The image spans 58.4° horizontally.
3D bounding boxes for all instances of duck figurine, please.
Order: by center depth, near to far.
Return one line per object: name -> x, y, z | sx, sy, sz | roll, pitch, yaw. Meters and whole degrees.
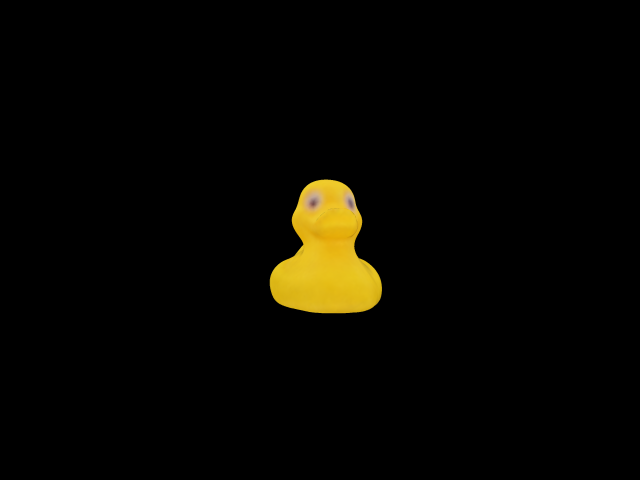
duck figurine -> 0.004, 0.001, 0.400 | 0.077, 0.086, 0.104 | 0, 2, -11
